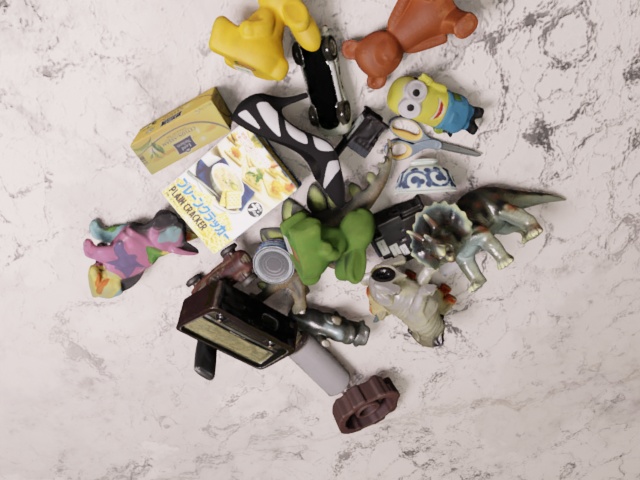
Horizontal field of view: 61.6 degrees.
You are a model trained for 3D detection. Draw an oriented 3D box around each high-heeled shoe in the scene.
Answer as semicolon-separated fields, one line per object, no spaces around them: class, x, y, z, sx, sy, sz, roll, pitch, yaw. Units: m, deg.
high-heeled shoe;-0.052;-0.148;0.962;0.145;0.086;0.248;-24;105;-6

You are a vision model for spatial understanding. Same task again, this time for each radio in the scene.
radio;-0.163;0.178;1.104;0.229;0.073;0.131;34;132;-31

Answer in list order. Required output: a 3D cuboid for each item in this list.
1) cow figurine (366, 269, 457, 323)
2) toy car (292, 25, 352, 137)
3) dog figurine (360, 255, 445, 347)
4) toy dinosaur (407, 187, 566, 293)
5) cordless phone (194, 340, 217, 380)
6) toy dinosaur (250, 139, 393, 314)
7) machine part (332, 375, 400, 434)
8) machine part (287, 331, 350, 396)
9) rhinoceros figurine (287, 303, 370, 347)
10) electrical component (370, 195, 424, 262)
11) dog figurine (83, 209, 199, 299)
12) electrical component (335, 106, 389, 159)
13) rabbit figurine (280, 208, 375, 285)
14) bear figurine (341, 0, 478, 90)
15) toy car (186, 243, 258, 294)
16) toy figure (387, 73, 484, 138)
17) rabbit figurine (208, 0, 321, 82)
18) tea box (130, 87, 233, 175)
cow figurine;0.192;0.136;1.202;0.195;0.086;0.127;20;109;-16
toy car;0.006;-0.282;0.963;0.074;0.056;0.201;-2;121;25
dog figurine;0.174;0.142;1.116;0.173;0.121;0.190;11;129;23
toy dinosaur;0.324;-0.039;1.072;0.192;0.405;0.131;49;145;8
cordless phone;-0.208;0.248;1.168;0.146;0.184;0.089;40;108;-22
toy dinosaur;-0.002;-0.003;1.096;0.471;0.105;0.198;-40;111;12
machine part;0.111;0.405;1.320;0.179;0.056;0.179;-18;140;-16
machine part;-0.005;0.290;1.269;0.079;0.079;0.243;-34;117;13
rhinoceros figurine;0.018;0.195;1.205;0.190;0.112;0.073;15;88;1
electrical component;0.171;-0.016;1.128;0.134;0.058;0.114;-24;116;10
dog figurine;-0.352;0.029;1.083;0.219;0.109;0.191;-1;118;-7
electrical component;0.072;-0.188;1.015;0.047;0.075;0.119;31;108;-19
rabbit figurine;0.033;0.007;0.996;0.170;0.121;0.159;-22;99;-12
bear figurine;0.142;-0.345;0.908;0.196;0.132;0.120;-37;113;8
toy car;-0.210;0.085;1.114;0.202;0.053;0.089;-35;90;34
toy figure;0.209;-0.244;0.994;0.180;0.089;0.082;11;88;-22
rabbit figurine;-0.082;-0.357;0.877;0.163;0.121;0.173;20;88;21
tea box;-0.247;-0.198;0.970;0.170;0.098;0.068;-26;119;7
